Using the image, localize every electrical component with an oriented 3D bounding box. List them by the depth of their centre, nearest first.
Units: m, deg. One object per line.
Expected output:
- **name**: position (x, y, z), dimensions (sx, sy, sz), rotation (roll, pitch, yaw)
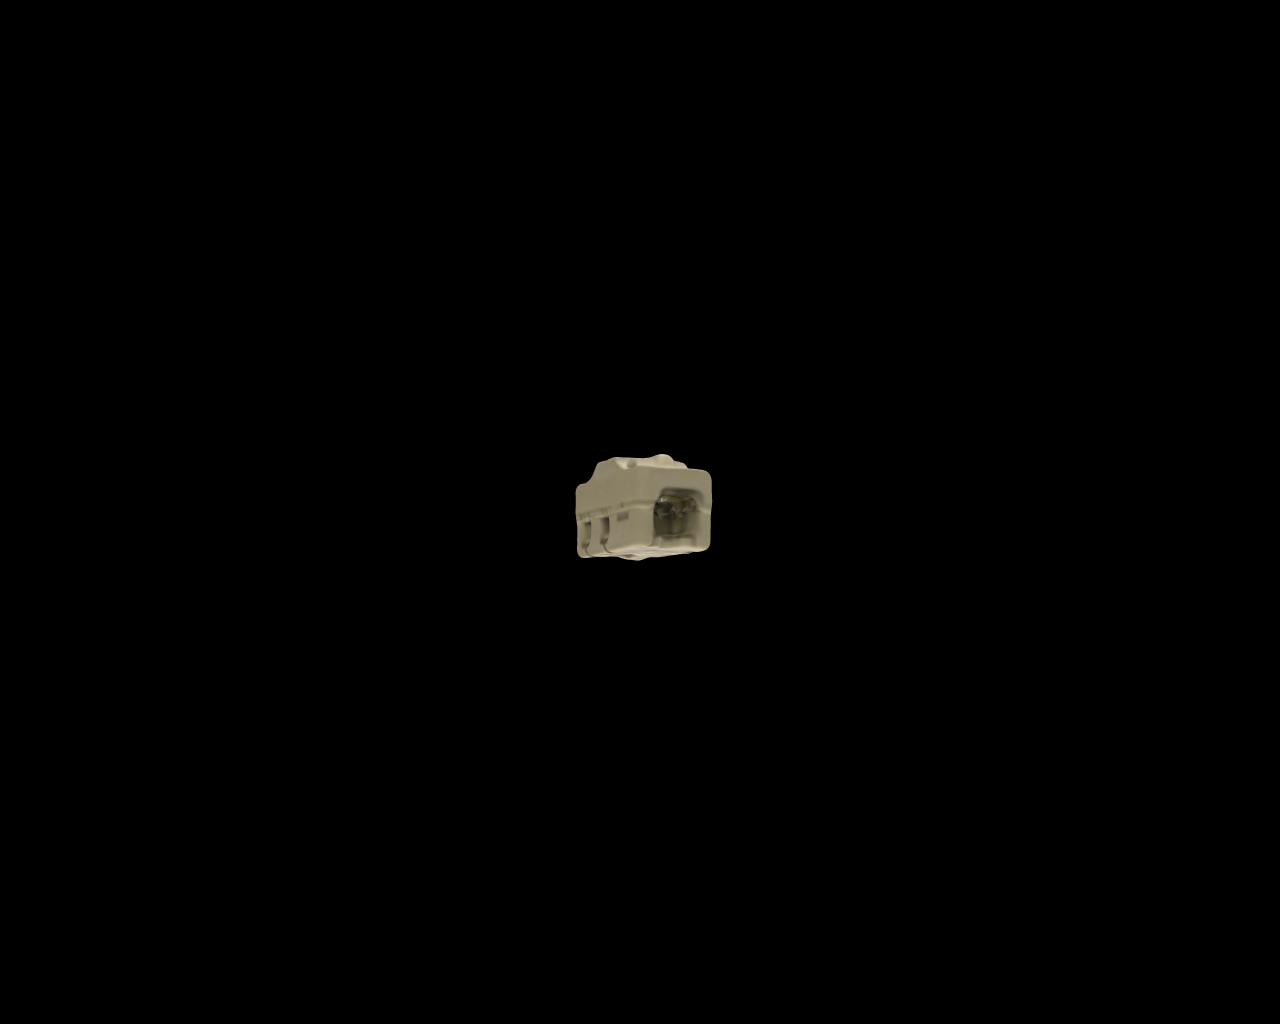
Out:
- **electrical component**: position (0.001, -0.003, 0.650), dimensions (0.050, 0.055, 0.089), rotation (4, -8, -27)
